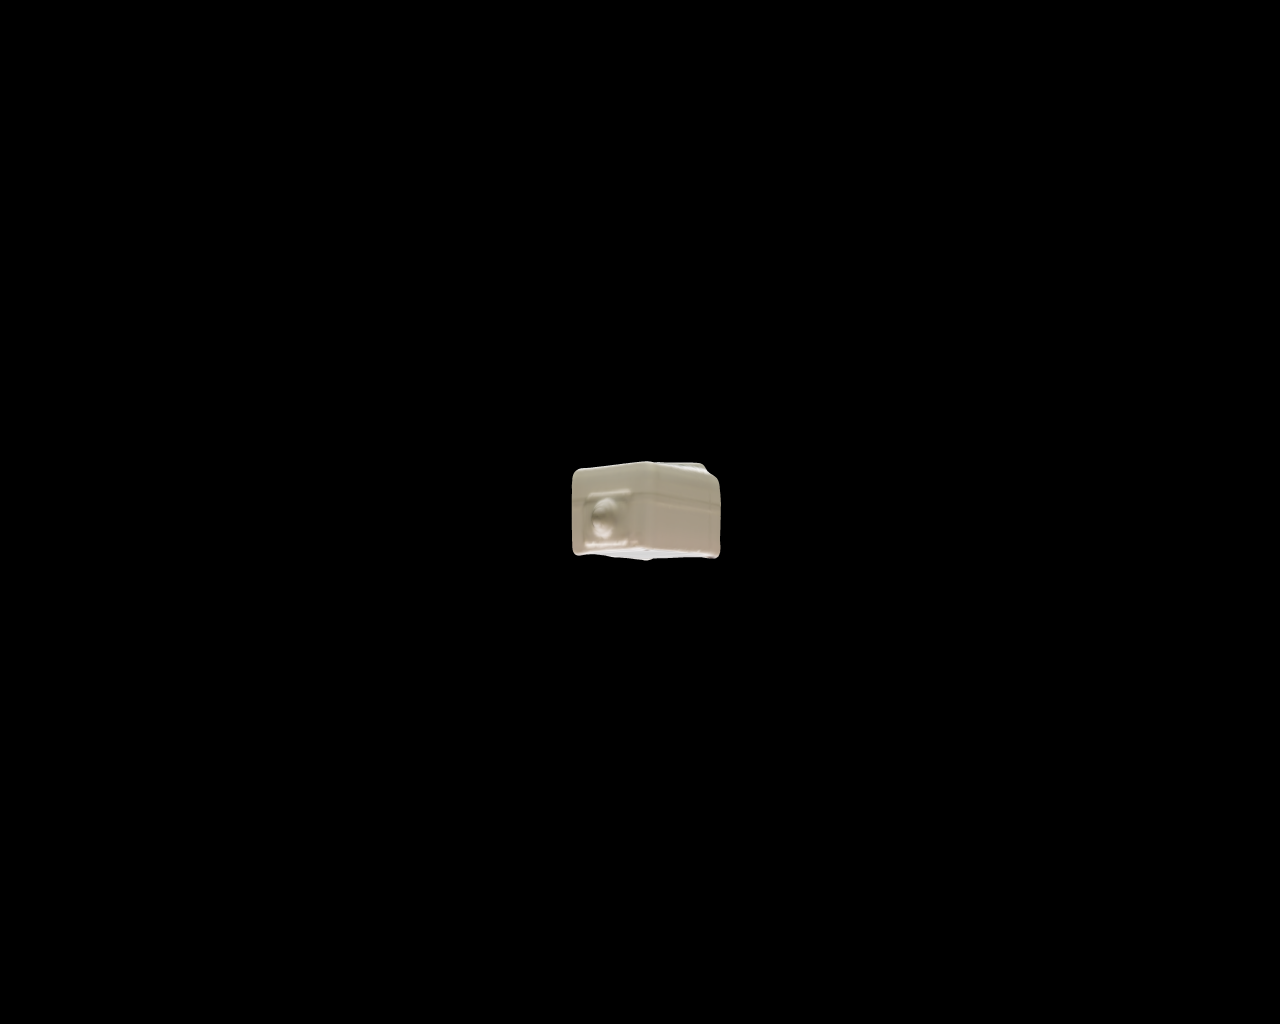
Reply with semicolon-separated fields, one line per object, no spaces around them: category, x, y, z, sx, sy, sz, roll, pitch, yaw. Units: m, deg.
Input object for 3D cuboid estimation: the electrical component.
electrical component;0.001;-0.003;0.650;0.061;0.061;0.096;-5;-8;35
